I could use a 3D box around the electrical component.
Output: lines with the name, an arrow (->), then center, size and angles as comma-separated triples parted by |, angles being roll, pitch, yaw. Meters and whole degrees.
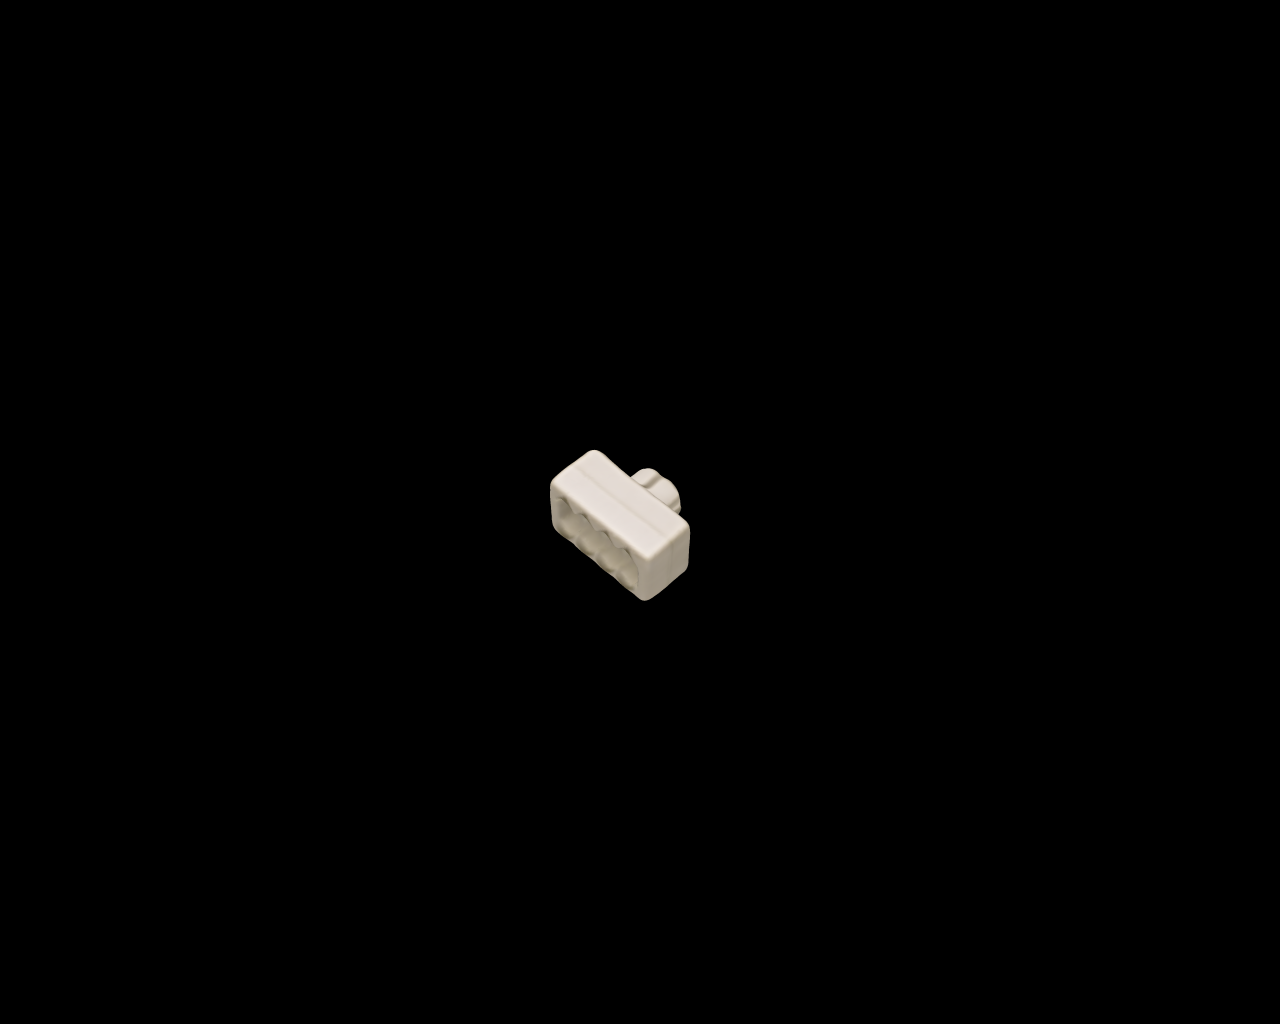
electrical component -> 0.001, -0.003, 0.650 | 0.076, 0.047, 0.083 | -39, 63, -25
